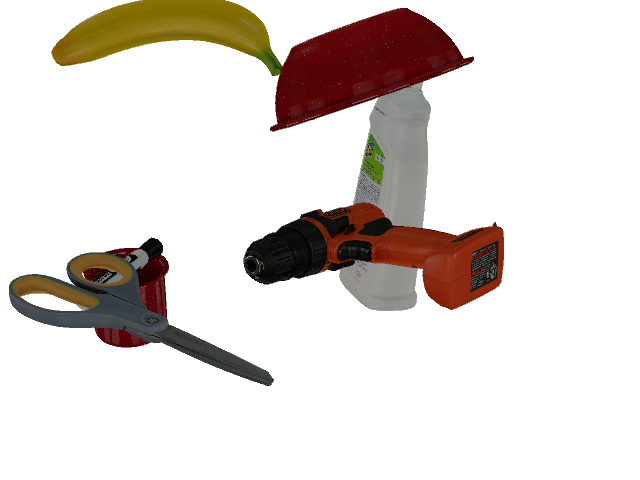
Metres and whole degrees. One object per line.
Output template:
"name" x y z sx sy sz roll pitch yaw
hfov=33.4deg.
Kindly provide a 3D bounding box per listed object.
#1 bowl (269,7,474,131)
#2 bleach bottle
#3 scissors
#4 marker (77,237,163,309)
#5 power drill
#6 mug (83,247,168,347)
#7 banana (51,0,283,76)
"bowl" 0.030 -0.133 0.799 0.162 0.055 0.162 -19 7 2
"bleach bottle" 0.078 -0.058 1.141 0.068 0.251 0.103 -1 23 -25
"scissors" -0.111 0.047 0.717 0.202 0.016 0.096 12 29 14
"marker" -0.182 0.028 0.976 0.020 0.020 0.121 0 24 28
"power drill" 0.050 0.012 0.931 0.188 0.057 0.184 12 21 35
"mug" -0.222 0.061 1.194 0.117 0.081 0.093 24 36 37
"banana" -0.130 -0.180 0.922 0.197 0.069 0.037 1 -33 -2
